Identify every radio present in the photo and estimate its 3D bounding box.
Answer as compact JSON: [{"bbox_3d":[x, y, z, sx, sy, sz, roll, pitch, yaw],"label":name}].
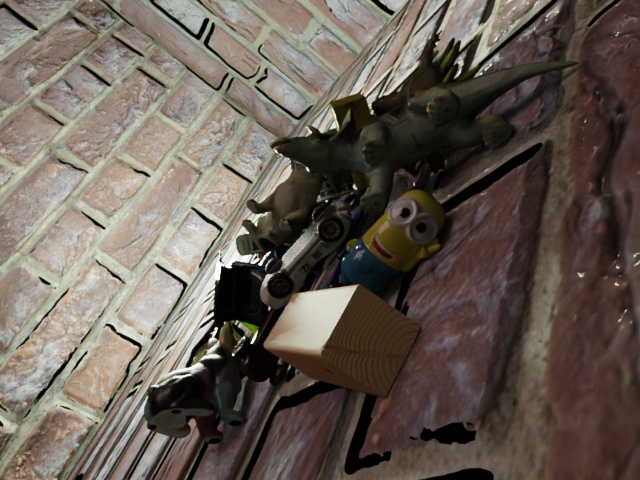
[{"bbox_3d":[-0.238,0.269,1.172,0.131,0.073,0.230,-50,14,14],"label":"radio"}]

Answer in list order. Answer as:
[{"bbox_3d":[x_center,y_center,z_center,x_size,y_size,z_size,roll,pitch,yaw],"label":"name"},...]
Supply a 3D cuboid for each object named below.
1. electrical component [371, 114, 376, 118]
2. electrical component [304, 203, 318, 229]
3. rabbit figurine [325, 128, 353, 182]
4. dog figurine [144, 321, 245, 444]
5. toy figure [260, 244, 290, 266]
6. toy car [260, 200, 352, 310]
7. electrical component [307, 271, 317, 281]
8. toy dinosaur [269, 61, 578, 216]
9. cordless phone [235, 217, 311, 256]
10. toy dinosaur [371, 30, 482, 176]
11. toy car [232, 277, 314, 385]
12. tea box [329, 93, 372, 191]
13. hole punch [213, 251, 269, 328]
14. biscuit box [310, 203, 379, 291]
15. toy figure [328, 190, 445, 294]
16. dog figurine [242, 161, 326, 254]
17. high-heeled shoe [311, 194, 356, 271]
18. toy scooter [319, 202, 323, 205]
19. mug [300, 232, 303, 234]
[{"bbox_3d":[0.118,-0.237,1.132,0.075,0.119,0.048,-46,15,22],"label":"electrical component"},{"bbox_3d":[-0.054,-0.062,1.126,0.078,0.102,0.045,-96,13,-52],"label":"electrical component"},{"bbox_3d":[0.047,-0.165,1.208,0.170,0.121,0.159,-44,31,-24],"label":"rabbit figurine"},{"bbox_3d":[-0.204,0.235,0.950,0.108,0.191,0.219,-53,27,31],"label":"dog figurine"},{"bbox_3d":[-0.099,0.066,0.998,0.154,0.064,0.058,-47,54,43],"label":"toy figure"},{"bbox_3d":[-0.021,0.020,0.829,0.201,0.056,0.074,-48,19,10],"label":"toy car"},{"bbox_3d":[-0.061,0.112,1.003,0.134,0.058,0.115,-57,16,-17],"label":"electrical component"},{"bbox_3d":[0.137,-0.162,0.773,0.405,0.131,0.192,-23,32,10],"label":"toy dinosaur"},{"bbox_3d":[-0.103,-0.040,1.202,0.184,0.146,0.089,-11,3,-4],"label":"cordless phone"},{"bbox_3d":[0.199,-0.263,0.977,0.198,0.105,0.472,-37,29,28],"label":"toy dinosaur"},{"bbox_3d":[-0.069,0.141,0.888,0.053,0.089,0.202,-41,18,54],"label":"toy car"},{"bbox_3d":[0.076,-0.192,1.046,0.068,0.169,0.098,-18,20,4],"label":"tea box"},{"bbox_3d":[-0.143,0.093,0.949,0.116,0.092,0.142,-164,75,-72],"label":"hole punch"},{"bbox_3d":[0.048,0.031,0.828,0.059,0.063,0.203,-36,23,49],"label":"biscuit box"},{"bbox_3d":[0.088,0.009,0.715,0.180,0.082,0.089,-50,16,23],"label":"toy figure"},{"bbox_3d":[-0.046,-0.069,1.040,0.190,0.121,0.172,-50,-7,-33],"label":"dog figurine"},{"bbox_3d":[-0.002,-0.003,1.037,0.145,0.086,0.249,-39,12,42],"label":"high-heeled shoe"},{"bbox_3d":[-0.032,-0.090,1.327,0.184,0.075,0.135,122,172,-73],"label":"toy scooter"},{"bbox_3d":[-0.068,0.037,1.115,0.107,0.110,0.081,-58,-6,19],"label":"mug"}]
